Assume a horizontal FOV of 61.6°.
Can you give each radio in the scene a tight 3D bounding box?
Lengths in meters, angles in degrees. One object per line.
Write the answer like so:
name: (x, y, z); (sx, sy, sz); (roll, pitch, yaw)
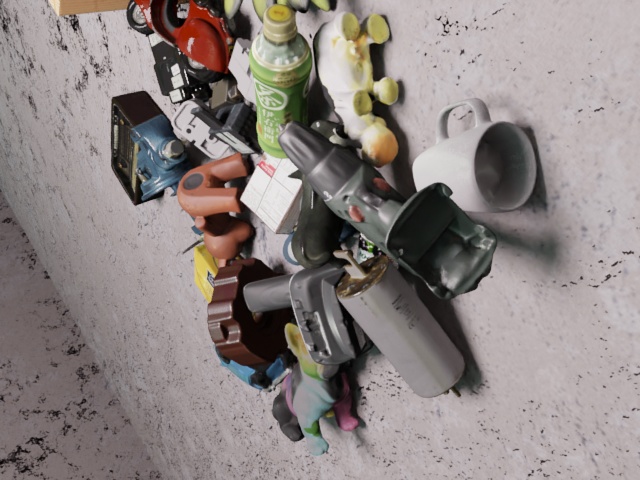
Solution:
radio: (-0.385, -0.193, 1.139); (0.131, 0.073, 0.229); (52, 142, 18)

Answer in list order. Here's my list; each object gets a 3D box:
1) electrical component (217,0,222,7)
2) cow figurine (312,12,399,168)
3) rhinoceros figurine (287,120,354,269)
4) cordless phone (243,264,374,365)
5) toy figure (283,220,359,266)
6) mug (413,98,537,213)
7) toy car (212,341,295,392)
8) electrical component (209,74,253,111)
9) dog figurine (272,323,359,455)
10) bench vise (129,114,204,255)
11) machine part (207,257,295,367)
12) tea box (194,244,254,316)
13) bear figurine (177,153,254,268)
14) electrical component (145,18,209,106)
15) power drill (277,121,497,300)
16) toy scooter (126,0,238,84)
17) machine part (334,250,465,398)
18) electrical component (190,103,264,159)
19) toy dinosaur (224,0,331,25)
electrical component: (-0.162, -0.322, 0.816); (0.063, 0.021, 0.093); (26, 130, 42)
cow figurine: (0.036, -0.164, 0.612); (0.098, 0.068, 0.167); (10, 115, 56)
rhinoceros figurine: (0.000, -0.055, 0.671); (0.073, 0.112, 0.190); (-1, 73, 28)
cordless phone: (-0.024, 0.112, 0.780); (0.184, 0.089, 0.146); (-12, 101, 28)
toy figure: (0.000, -0.002, 0.768); (0.064, 0.058, 0.154); (32, 148, -19)
mug: (0.137, -0.077, 0.523); (0.107, 0.081, 0.109); (-2, 112, 61)
toy car: (-0.122, 0.227, 1.032); (0.162, 0.109, 0.102); (36, 151, 22)
electrical component: (-0.137, -0.223, 0.827); (0.102, 0.045, 0.078); (-13, 72, 52)
dog figurine: (-0.016, 0.217, 0.880); (0.192, 0.108, 0.219); (10, 113, 53)
bench vise: (-0.258, -0.104, 0.988); (0.224, 0.129, 0.240); (-13, 110, 50)
machine part: (-0.108, 0.117, 0.875); (0.056, 0.179, 0.179); (-13, 100, 29)
tea box: (-0.175, 0.087, 1.022); (0.170, 0.068, 0.098); (45, 140, 39)
bear figurine: (-0.158, -0.036, 0.922); (0.132, 0.120, 0.195); (-11, 138, 14)
electrical component: (-0.229, -0.290, 0.892); (0.115, 0.058, 0.134); (9, 117, 52)
power drill: (0.062, -0.029, 0.533); (0.232, 0.086, 0.207); (40, 175, -23)
toy scooter: (-0.182, -0.319, 0.754); (0.184, 0.075, 0.135); (38, 119, 3)
machine part: (0.097, 0.103, 0.638); (0.243, 0.079, 0.079); (53, 148, -17)
electrical component: (-0.128, -0.169, 0.786); (0.119, 0.048, 0.075); (35, 162, -32)
toy dinosaur: (-0.047, -0.344, 0.589); (0.472, 0.105, 0.198); (27, 138, 54)
